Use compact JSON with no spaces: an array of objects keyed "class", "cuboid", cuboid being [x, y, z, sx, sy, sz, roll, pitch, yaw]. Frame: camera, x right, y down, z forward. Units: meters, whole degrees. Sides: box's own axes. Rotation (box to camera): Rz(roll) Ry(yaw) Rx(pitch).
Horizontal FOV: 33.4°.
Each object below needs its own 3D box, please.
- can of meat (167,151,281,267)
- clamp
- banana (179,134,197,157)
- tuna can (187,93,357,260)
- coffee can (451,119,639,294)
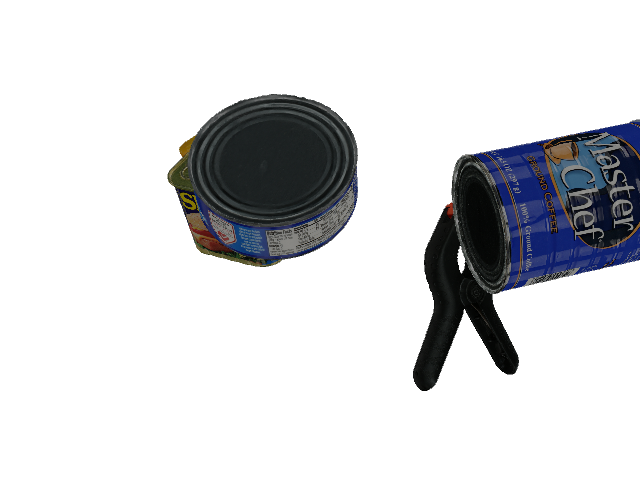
[{"class":"can of meat","cuboid":[-0.076,-0.028,0.943,0.102,0.084,0.057,14,48,30]},{"class":"clamp","cuboid":[0.123,0.054,0.967,0.120,0.171,0.039,-16,6,-40]},{"class":"banana","cuboid":[-0.075,-0.121,1.320,0.198,0.037,0.069,6,39,16]},{"class":"tuna can","cuboid":[-0.023,-0.033,0.547,0.086,0.086,0.034,0,-36,4]},{"class":"coffee can","cuboid":[0.179,-0.025,0.775,0.140,0.103,0.103,-12,2,-10]}]
